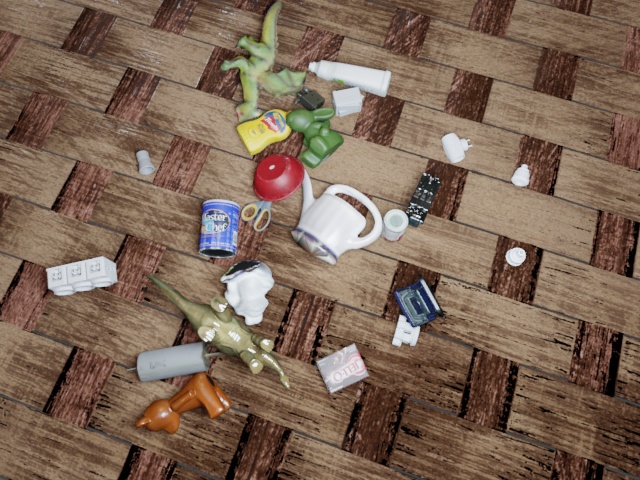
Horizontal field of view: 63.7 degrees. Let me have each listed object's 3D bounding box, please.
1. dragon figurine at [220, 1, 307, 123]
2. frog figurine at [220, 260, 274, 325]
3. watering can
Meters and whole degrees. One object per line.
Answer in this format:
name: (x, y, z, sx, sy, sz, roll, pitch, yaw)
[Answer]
dragon figurine: (-0.153, -0.543, 1.605, 0.242, 0.121, 0.414, 35, 79, -2)
frog figurine: (-0.184, 0.138, 1.380, 0.138, 0.123, 0.157, -27, 110, -16)
watering can: (0.004, -0.072, 1.439, 0.351, 0.102, 0.226, 34, 76, 25)
